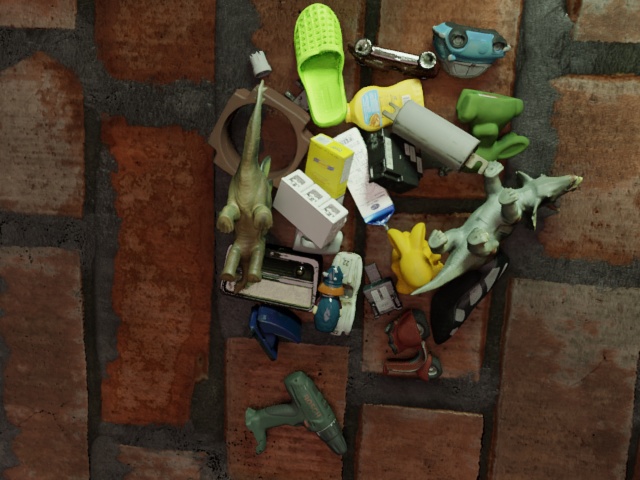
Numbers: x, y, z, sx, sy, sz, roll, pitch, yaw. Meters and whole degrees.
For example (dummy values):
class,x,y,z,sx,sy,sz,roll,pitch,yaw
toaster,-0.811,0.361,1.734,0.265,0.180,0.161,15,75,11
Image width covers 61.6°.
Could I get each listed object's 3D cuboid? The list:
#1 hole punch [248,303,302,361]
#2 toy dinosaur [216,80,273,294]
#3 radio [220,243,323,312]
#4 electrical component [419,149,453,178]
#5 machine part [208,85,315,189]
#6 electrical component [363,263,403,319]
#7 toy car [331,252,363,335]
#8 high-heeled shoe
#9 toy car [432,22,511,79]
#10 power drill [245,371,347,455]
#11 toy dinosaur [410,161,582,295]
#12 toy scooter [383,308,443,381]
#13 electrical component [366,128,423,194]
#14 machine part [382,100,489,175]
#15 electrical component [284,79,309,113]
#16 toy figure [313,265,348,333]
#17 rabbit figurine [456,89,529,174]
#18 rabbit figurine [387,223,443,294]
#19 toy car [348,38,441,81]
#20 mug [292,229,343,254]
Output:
class,x,y,z,sx,sy,sz,roll,pitch,yaw
hole punch,-0.104,0.199,1.254,0.092,0.142,0.115,-31,108,12
toy dinosaur,-0.145,-0.076,1.095,0.105,0.199,0.470,9,127,-7
radio,-0.110,0.080,1.260,0.230,0.073,0.131,11,100,5
electrical component,0.260,-0.188,1.188,0.078,0.045,0.102,-2,98,6
machine part,-0.127,-0.223,1.190,0.201,0.087,0.201,31,114,-7
electrical component,0.139,0.114,1.250,0.075,0.048,0.119,-19,98,8
toy car,0.052,0.127,1.257,0.074,0.056,0.201,11,100,5
high-heeled shoe,0.344,0.131,1.234,0.145,0.086,0.248,-6,126,-28
toy car,0.307,-0.394,1.130,0.162,0.109,0.102,8,123,-6
power drill,-0.066,0.451,1.312,0.207,0.086,0.232,-22,94,14
toy dinosaur,0.346,-0.016,1.117,0.405,0.192,0.131,-45,48,3
toy scooter,0.200,0.253,1.252,0.135,0.075,0.183,-16,102,10
electrical component,0.164,-0.165,1.160,0.058,0.134,0.115,-19,64,48
machine part,0.236,-0.213,1.099,0.243,0.079,0.079,35,102,15
electrical component,-0.031,-0.315,1.215,0.094,0.021,0.063,43,102,-1
toy figure,0.020,0.130,1.207,0.058,0.064,0.154,16,99,49
rabbit figurine,0.356,-0.224,1.152,0.159,0.121,0.170,8,114,-3
rabbit figurine,0.212,0.045,1.167,0.122,0.173,0.162,-11,102,13
toy car,0.156,-0.381,1.148,0.202,0.089,0.053,13,96,3
mug,-0.003,-0.004,1.223,0.107,0.110,0.080,12,102,-7
